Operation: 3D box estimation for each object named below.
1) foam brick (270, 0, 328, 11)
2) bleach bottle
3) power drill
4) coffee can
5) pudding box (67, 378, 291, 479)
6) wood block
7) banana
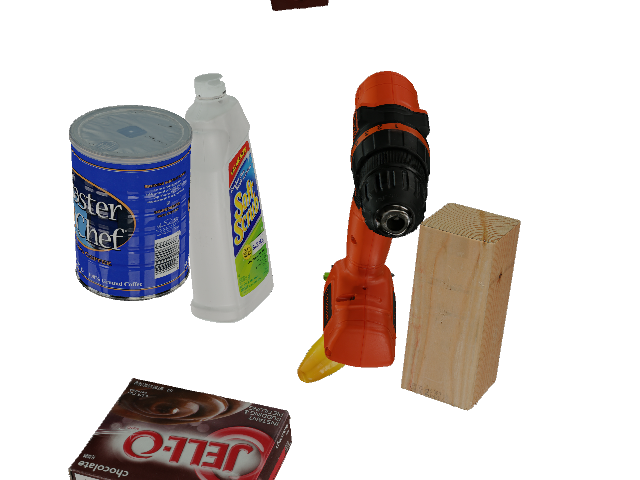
[{"bbox_3d":[-0.022,-0.252,0.950,0.053,0.051,0.078,-4,-41,9],"label":"foam brick"},{"bbox_3d":[-0.105,-0.047,1.115,0.068,0.251,0.102,7,27,26],"label":"bleach bottle"},{"bbox_3d":[0.040,-0.004,0.751,0.057,0.188,0.184,8,33,-2],"label":"power drill"},{"bbox_3d":[-0.164,-0.033,0.929,0.103,0.140,0.103,4,31,-2],"label":"coffee can"},{"bbox_3d":[-0.085,0.136,0.663,0.114,0.039,0.090,8,32,15],"label":"pudding box"},{"bbox_3d":[0.159,0.074,1.218,0.090,0.206,0.090,16,25,25],"label":"wood block"},{"bbox_3d":[0.027,0.071,0.978,0.070,0.037,0.197,-25,17,18],"label":"banana"}]
